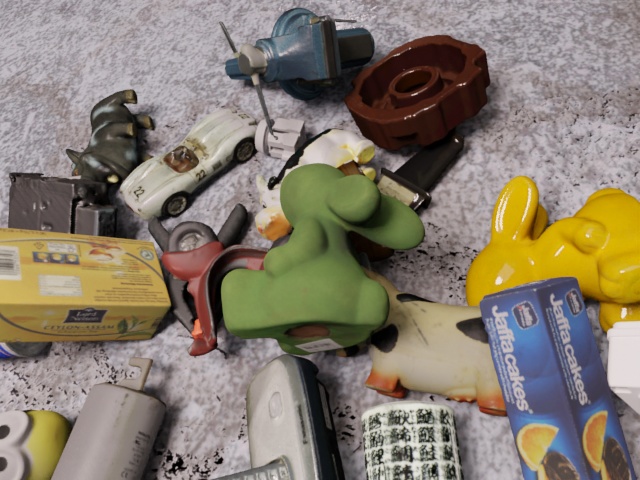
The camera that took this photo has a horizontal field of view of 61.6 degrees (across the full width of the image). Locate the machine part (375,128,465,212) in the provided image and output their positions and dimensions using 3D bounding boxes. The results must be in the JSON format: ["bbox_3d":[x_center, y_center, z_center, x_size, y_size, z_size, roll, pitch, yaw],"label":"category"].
[{"bbox_3d":[0.119,-0.082,0.642,0.084,0.039,0.139,30,70,36],"label":"machine part"}]

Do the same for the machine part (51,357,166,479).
[{"bbox_3d":[-0.204,0.223,0.488,0.079,0.079,0.243,6,58,16],"label":"machine part"}]

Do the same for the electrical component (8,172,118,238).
[{"bbox_3d":[-0.308,-0.019,0.646,0.134,0.058,0.114,9,101,19],"label":"electrical component"}]

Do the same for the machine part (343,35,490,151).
[{"bbox_3d":[0.120,-0.183,0.669,0.179,0.056,0.179,-18,40,16],"label":"machine part"}]

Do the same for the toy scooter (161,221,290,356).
[{"bbox_3d":[-0.075,0.057,0.554,0.184,0.075,0.135,9,66,-9],"label":"toy scooter"}]

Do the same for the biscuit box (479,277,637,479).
[{"bbox_3d":[0.185,0.132,0.413,0.063,0.059,0.202,-8,80,-34],"label":"biscuit box"}]

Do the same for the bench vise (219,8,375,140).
[{"bbox_3d":[-0.052,-0.237,0.715,0.241,0.128,0.224,10,38,43],"label":"bench vise"}]

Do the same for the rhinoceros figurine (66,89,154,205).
[{"bbox_3d":[-0.290,-0.124,0.733,0.112,0.073,0.190,-9,56,5],"label":"rhinoceros figurine"}]

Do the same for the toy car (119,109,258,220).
[{"bbox_3d":[-0.166,-0.103,0.703,0.202,0.056,0.074,-42,59,-15],"label":"toy car"}]

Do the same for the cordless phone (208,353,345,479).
[{"bbox_3d":[-0.075,0.194,0.478,0.184,0.088,0.147,-17,56,6],"label":"cordless phone"}]

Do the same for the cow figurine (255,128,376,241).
[{"bbox_3d":[-0.020,-0.073,0.645,0.167,0.068,0.098,-35,52,-15],"label":"cow figurine"}]

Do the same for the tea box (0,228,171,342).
[{"bbox_3d":[-0.254,0.049,0.559,0.068,0.169,0.098,-50,49,31],"label":"tea box"}]

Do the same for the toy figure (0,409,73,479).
[{"bbox_3d":[-0.331,0.207,0.524,0.180,0.089,0.082,-15,91,14],"label":"toy figure"}]

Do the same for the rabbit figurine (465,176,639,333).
[{"bbox_3d":[0.218,0.017,0.512,0.173,0.121,0.162,-23,61,20],"label":"rabbit figurine"}]

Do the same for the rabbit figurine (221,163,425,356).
[{"bbox_3d":[-0.001,-0.001,0.467,0.159,0.121,0.170,-22,56,37],"label":"rabbit figurine"}]

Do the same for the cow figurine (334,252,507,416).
[{"bbox_3d":[0.085,0.085,0.508,0.195,0.085,0.127,6,67,25],"label":"cow figurine"}]
